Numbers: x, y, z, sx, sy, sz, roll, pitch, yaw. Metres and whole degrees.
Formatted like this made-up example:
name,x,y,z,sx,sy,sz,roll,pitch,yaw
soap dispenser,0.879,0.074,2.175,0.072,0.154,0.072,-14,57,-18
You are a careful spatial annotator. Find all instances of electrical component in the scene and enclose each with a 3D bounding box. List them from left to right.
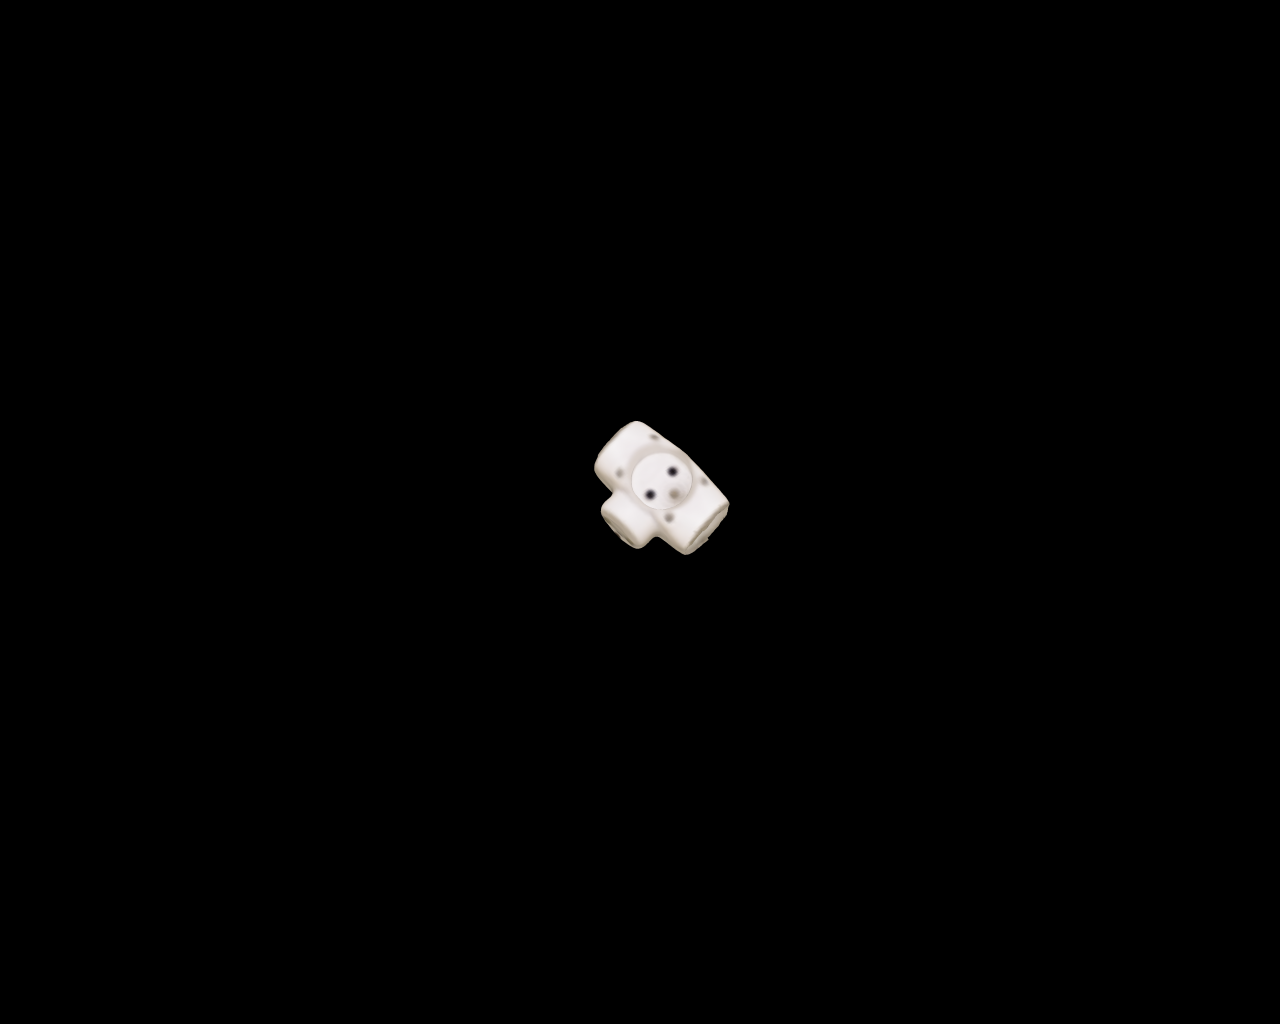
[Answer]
name,x,y,z,sx,sy,sz,roll,pitch,yaw
electrical component,0.001,-0.003,0.650,0.077,0.079,0.044,43,-12,11
